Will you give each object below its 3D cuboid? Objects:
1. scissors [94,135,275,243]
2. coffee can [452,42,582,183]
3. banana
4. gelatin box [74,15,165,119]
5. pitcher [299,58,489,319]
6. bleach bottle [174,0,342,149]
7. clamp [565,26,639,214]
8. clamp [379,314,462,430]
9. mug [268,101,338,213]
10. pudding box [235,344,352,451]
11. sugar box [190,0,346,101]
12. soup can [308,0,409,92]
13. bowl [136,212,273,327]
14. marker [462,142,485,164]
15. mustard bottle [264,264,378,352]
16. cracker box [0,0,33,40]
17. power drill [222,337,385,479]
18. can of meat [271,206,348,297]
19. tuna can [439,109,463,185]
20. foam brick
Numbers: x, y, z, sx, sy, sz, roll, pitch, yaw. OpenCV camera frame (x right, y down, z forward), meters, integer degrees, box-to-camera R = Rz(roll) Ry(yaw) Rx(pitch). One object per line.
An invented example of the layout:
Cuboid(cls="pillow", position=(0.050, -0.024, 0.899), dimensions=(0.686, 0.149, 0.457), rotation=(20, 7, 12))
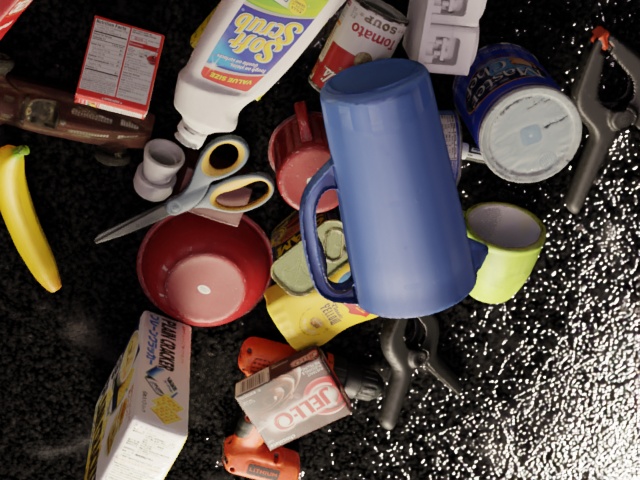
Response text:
Cuboid(cls="scissors", position=(-0.150, -0.055, 1.126), dimensions=(0.201, 0.016, 0.096), rotation=(-9, 116, 0))
Cuboid(cls="coffee can", position=(0.201, -0.134, 1.105), dimensions=(0.102, 0.140, 0.103), rotation=(-2, 118, -4))
Cuboid(cls="banana", position=(-0.323, -0.030, 1.157), dimensions=(0.037, 0.070, 0.198), rotation=(-26, 135, -24))
Cuboid(cls="gelatin box", position=(-0.203, -0.175, 1.084), dimensions=(0.073, 0.030, 0.089), rotation=(13, 78, -13))
Cuboid(cls="pitcher", position=(0.065, -0.049, 1.071), dimensions=(0.145, 0.149, 0.243), rotation=(7, 123, 37))
Cuboid(cls="bleach bottle", position=(-0.061, -0.192, 1.042), dimensions=(0.102, 0.068, 0.251), rotation=(28, 112, -17))
Cuboid(cls="clamp", position=(0.340, -0.138, 1.176), dimensions=(0.164, 0.036, 0.210), rotation=(-14, 118, 1))
Cuboid(cls="clamp", position=(0.122, 0.140, 1.298), dimensions=(0.120, 0.039, 0.171), rotation=(-16, 115, -33))
Cuboid(cls="mug", position=(-0.010, -0.091, 1.143), dimensions=(0.093, 0.081, 0.117), rotation=(-9, 118, 0))
Cuboid(cls="pudding box", position=(-0.031, 0.185, 1.254), dimensions=(0.113, 0.039, 0.090), rotation=(-25, 115, 9))
Cuboid(cls="sugar box", position=(-0.042, -0.238, 1.081), dimensions=(0.093, 0.048, 0.176), rotation=(38, 106, -21))
Cuboid(cls="soup can", position=(0.040, -0.195, 1.099), dimensions=(0.068, 0.068, 0.102), rotation=(22, 113, -16))
Cuboid(cls="bowl", position=(-0.130, 0.042, 1.219), dimensions=(0.162, 0.055, 0.162), rotation=(-2, 118, -4))
Cuboid(cls="marker", position=(0.206, -0.090, 1.199), dimensions=(0.121, 0.020, 0.020), rotation=(11, 117, -11))
Cuboid(cls="mustard bottle", position=(0.038, 0.056, 1.240), dimensions=(0.192, 0.058, 0.096), rotation=(-27, 126, 8))
Cuboid(cls="cracker box", position=(-0.399, -0.224, 1.027), dimensions=(0.164, 0.072, 0.214), rotation=(44, 107, -11))
Cuboid(cls="power drill", position=(-0.032, 0.215, 1.323), dimensions=(0.184, 0.057, 0.188), rotation=(17, 113, -11))
Cuboid(cls="can of meat", position=(-0.008, 0.001, 1.191), dimensions=(0.102, 0.084, 0.057), rotation=(-39, 115, 15))
Cuboid(cls="tuna can", position=(0.129, -0.098, 1.150), dimensions=(0.033, 0.086, 0.086), rotation=(-1, 118, -3))
Cuboid(cls="foam brick", position=(-0.117, -0.057, 1.167), dimensions=(0.078, 0.053, 0.051), rotation=(18, 115, -15))
